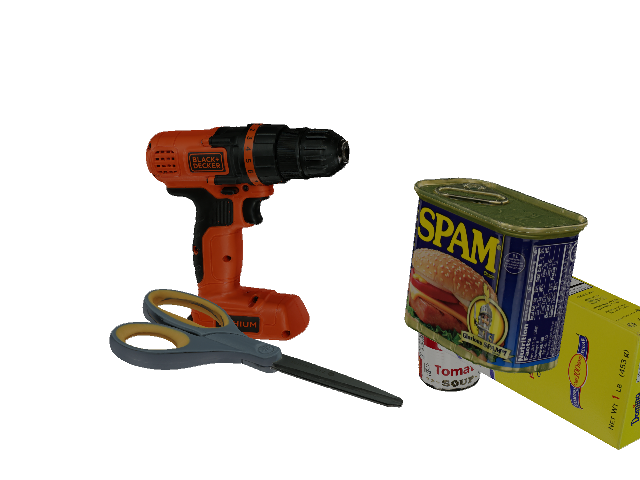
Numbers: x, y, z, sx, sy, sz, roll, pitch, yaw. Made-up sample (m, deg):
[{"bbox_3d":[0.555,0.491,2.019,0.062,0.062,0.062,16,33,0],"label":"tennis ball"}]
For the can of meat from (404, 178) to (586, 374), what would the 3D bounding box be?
[{"bbox_3d":[0.093,0.018,0.594,0.057,0.084,0.102,-6,20,-32],"label":"can of meat"}]

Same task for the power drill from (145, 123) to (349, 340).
[{"bbox_3d":[-0.056,-0.009,0.929,0.185,0.188,0.057,1,17,24],"label":"power drill"}]

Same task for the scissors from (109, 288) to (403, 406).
[{"bbox_3d":[-0.054,0.079,0.690,0.202,0.016,0.096,25,32,34],"label":"scissors"}]

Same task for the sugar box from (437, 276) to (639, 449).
[{"bbox_3d":[0.162,0.068,0.777,0.048,0.093,0.176,-16,29,-40],"label":"sugar box"}]

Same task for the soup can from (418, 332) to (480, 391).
[{"bbox_3d":[0.138,0.101,1.139,0.068,0.102,0.068,-2,24,1],"label":"soup can"}]
